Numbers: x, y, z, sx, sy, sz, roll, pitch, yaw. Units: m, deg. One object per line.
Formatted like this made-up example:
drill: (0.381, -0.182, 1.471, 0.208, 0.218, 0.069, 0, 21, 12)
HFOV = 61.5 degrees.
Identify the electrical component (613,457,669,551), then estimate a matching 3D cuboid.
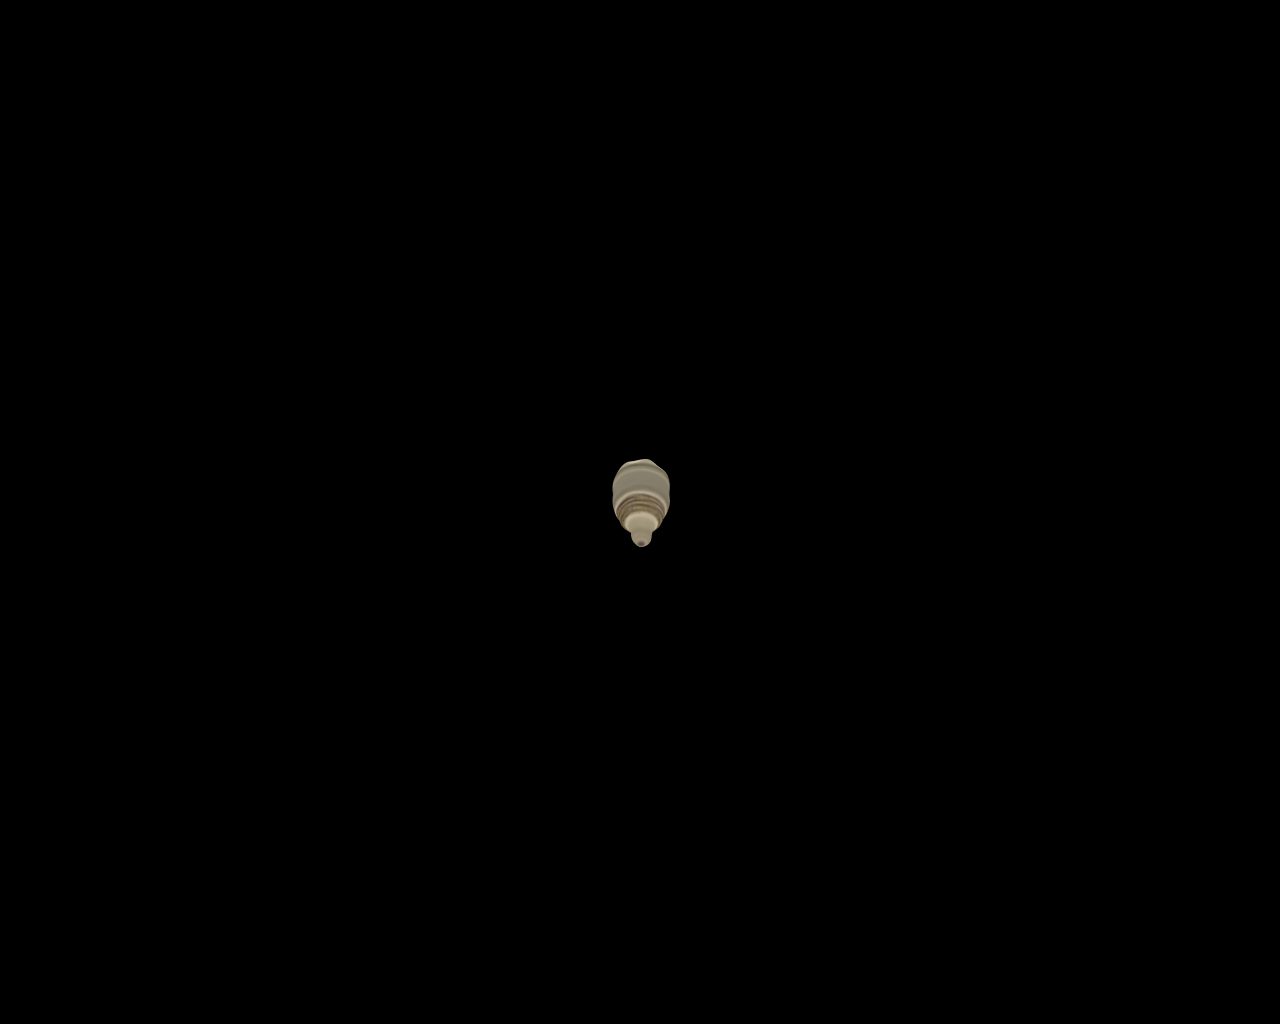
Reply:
electrical component: (0.001, -0.003, 0.650, 0.035, 0.061, 0.035, 0, -44, 0)
